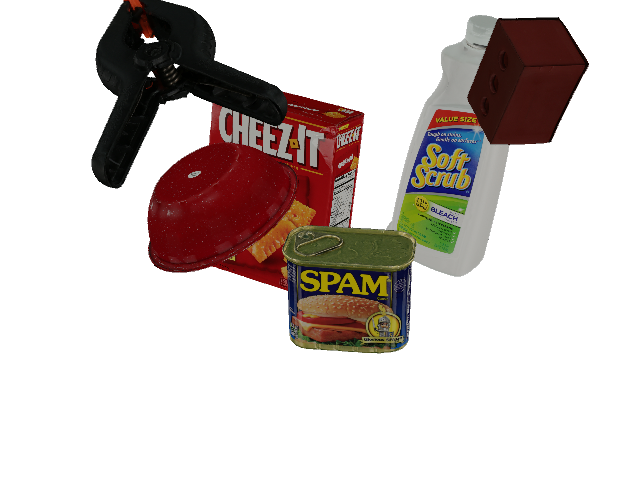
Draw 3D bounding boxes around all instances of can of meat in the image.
[{"bbox_3d":[0.023,0.040,0.842,0.102,0.084,0.057,4,29,8],"label":"can of meat"}]

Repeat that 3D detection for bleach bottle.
[{"bbox_3d":[0.125,-0.091,0.995,0.103,0.251,0.068,26,41,25],"label":"bleach bottle"}]

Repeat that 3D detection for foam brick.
[{"bbox_3d":[0.145,-0.113,0.760,0.051,0.053,0.078,-6,-39,-18],"label":"foam brick"}]

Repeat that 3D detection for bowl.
[{"bbox_3d":[-0.104,-0.043,1.000,0.162,0.055,0.162,-22,32,14],"label":"bowl"}]

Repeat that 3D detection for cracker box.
[{"bbox_3d":[-0.048,-0.056,1.217,0.164,0.214,0.072,18,26,24],"label":"cracker box"}]

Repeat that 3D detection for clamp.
[{"bbox_3d":[-0.089,-0.106,0.675,0.120,0.171,0.039,-12,-42,-3],"label":"clamp"}]
